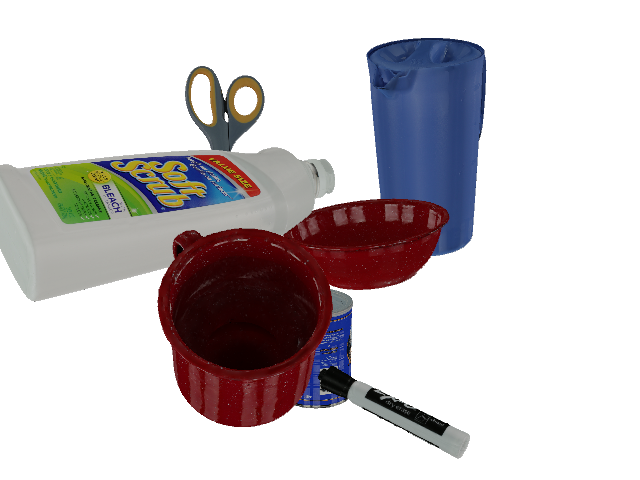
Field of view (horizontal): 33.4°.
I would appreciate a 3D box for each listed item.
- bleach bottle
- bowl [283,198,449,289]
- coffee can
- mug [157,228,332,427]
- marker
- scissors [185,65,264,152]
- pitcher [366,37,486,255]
[{"bbox_3d":[-0.107,-0.029,0.787,0.250,0.068,0.103,-14,47,-28],"label":"bleach bottle"},{"bbox_3d":[0.046,0.007,1.032,0.162,0.055,0.162,-7,17,2],"label":"bowl"},{"bbox_3d":[-0.007,0.149,1.494,0.103,0.140,0.103,0,17,0],"label":"coffee can"},{"bbox_3d":[-0.050,0.045,0.604,0.093,0.117,0.081,-31,-25,-22],"label":"mug"},{"bbox_3d":[0.051,0.122,0.773,0.121,0.020,0.020,24,10,24],"label":"marker"},{"bbox_3d":[-0.091,-0.095,1.159,0.096,0.202,0.016,-15,-4,-18],"label":"scissors"},{"bbox_3d":[0.132,-0.113,1.260,0.149,0.243,0.145,-4,25,-1],"label":"pitcher"}]
